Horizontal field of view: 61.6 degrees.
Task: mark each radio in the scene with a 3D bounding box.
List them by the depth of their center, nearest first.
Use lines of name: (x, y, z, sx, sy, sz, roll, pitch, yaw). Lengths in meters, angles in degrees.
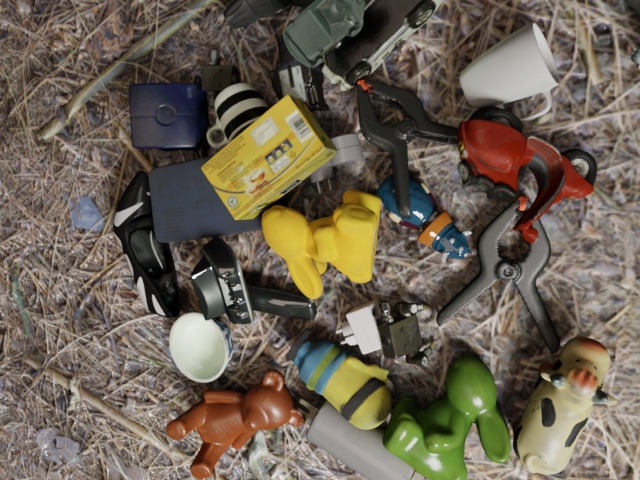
radio: (-0.171, -0.071, 0.889, 0.230, 0.073, 0.131, -7, 93, 23)

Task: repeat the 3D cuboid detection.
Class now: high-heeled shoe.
high-heeled shoe: (-0.289, 0.016, 0.936, 0.145, 0.086, 0.248, 33, 128, 36)

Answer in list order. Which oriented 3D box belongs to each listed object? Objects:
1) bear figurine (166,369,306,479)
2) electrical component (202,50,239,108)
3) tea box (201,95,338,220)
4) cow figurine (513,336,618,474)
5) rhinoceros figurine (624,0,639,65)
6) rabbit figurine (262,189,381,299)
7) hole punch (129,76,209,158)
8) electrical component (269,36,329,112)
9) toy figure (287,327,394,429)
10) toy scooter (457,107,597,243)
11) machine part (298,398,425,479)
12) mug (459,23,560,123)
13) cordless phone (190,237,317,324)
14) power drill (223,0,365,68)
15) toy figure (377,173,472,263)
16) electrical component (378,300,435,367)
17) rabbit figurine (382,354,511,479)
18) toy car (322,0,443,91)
bear figurine: (-0.135, 0.303, 0.897, 0.196, 0.132, 0.120, -21, 100, 31)
electrical component: (-0.163, -0.265, 0.884, 0.063, 0.021, 0.094, 7, 99, 23)
tea box: (-0.072, -0.114, 0.768, 0.170, 0.068, 0.098, -34, 84, 18)
cow figurine: (0.305, 0.209, 0.681, 0.086, 0.127, 0.194, 22, 108, 17)
rhinoceros figurine: (0.404, -0.242, 0.601, 0.112, 0.073, 0.190, -27, 85, 24)
rabbit figurine: (-0.002, -0.002, 0.797, 0.173, 0.122, 0.162, 9, 124, 3)
hole punch: (-0.253, -0.205, 0.900, 0.116, 0.092, 0.142, 0, 94, 21)
electrical component: (-0.036, -0.247, 0.814, 0.075, 0.048, 0.119, -12, 92, 25)
toy figure: (0.029, 0.215, 0.827, 0.180, 0.089, 0.082, 31, 154, 13)
toy scooter: (0.243, -0.075, 0.663, 0.184, 0.075, 0.135, 26, 77, 1)
machine part: (0.068, 0.320, 0.832, 0.243, 0.079, 0.079, 27, 108, 17)
mug: (0.241, -0.201, 0.684, 0.107, 0.081, 0.109, -18, 97, 37)
cordless phone: (-0.099, 0.076, 0.854, 0.184, 0.089, 0.146, 7, 133, 15)
power drill: (-0.031, -0.330, 0.750, 0.232, 0.086, 0.207, -33, 44, 16)
toy figure: (0.149, -0.032, 0.757, 0.154, 0.058, 0.064, 46, 117, 7)
electrical component: (0.128, 0.135, 0.786, 0.045, 0.078, 0.102, -9, 88, 50)
rabbit figurine: (0.190, 0.248, 0.747, 0.159, 0.121, 0.170, 35, 95, 21)
toy car: (0.082, -0.295, 0.751, 0.202, 0.056, 0.073, -39, 87, 25)
